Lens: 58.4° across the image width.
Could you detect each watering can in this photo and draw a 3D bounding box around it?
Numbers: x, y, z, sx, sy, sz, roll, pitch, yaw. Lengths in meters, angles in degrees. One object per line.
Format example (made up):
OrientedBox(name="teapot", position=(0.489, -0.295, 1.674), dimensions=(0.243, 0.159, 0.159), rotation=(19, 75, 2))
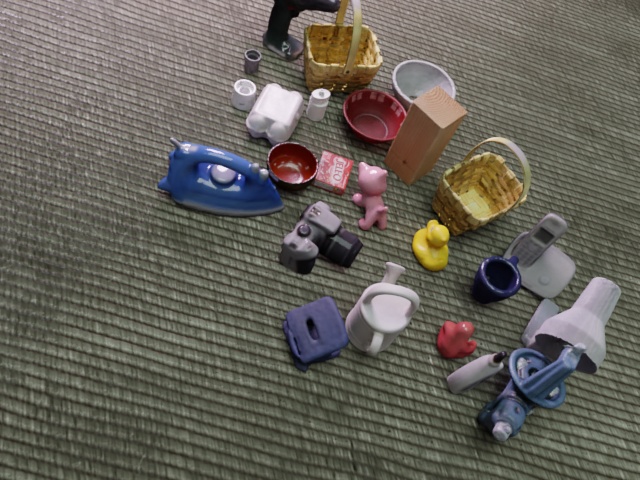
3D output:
OrientedBox(name="watering can", position=(0.117, 0.123, 1.056), dimensions=(0.101, 0.194, 0.173), rotation=(0, 61, -14))

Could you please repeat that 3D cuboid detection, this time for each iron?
OrientedBox(name="iron", position=(-0.188, -0.132, 1.154), dimensions=(0.258, 0.141, 0.118), rotation=(13, 58, -7))

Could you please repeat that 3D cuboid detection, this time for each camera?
OrientedBox(name="camera", position=(0.011, 0.004, 1.151), dimensions=(0.136, 0.100, 0.143), rotation=(32, 58, 5))

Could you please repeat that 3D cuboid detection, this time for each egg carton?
OrientedBox(name="egg carton", position=(-0.100, -0.287, 1.309), dimensions=(0.107, 0.069, 0.150), rotation=(21, 58, -2))

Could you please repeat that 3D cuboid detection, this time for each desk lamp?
OrientedBox(name="desk lamp", position=(0.484, 0.170, 1.112), dimensions=(0.118, 0.213, 0.203), rotation=(36, 59, 8))

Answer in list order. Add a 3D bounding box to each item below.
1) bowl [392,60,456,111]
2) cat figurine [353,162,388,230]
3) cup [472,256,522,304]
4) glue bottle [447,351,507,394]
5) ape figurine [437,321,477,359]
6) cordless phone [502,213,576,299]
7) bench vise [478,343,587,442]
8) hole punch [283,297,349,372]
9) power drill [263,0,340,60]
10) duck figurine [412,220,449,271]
OrientedBox(name="bowl", position=(0.252, -0.369, 1.445), dimensions=(0.167, 0.074, 0.167), rotation=(7, 59, -11))
OrientedBox(name="cat figurine", position=(0.117, -0.101, 1.230), dimensions=(0.067, 0.117, 0.127), rotation=(-7, 63, -18))
OrientedBox(name="cup", position=(0.365, 0.085, 1.200), dimensions=(0.091, 0.095, 0.118), rotation=(42, 59, 11))
OrientedBox(name="glue bottle", position=(0.299, 0.236, 1.050), dimensions=(0.078, 0.173, 0.037), rotation=(-13, 65, -21))
OrientedBox(name="ape figurine", position=(0.272, 0.189, 1.118), dimensions=(0.076, 0.092, 0.077), rotation=(-23, 69, -25))
OrientedBox(name="cordless phone", position=(0.484, 0.030, 1.210), dimensions=(0.147, 0.185, 0.094), rotation=(33, 58, 6))
OrientedBox(name="bench vise", position=(0.392, 0.274, 1.025), dimensions=(0.121, 0.219, 0.207), rotation=(26, 58, 1))
OrientedBox(name="hole punch", position=(-0.009, 0.172, 1.055), dimensions=(0.101, 0.091, 0.108), rotation=(-13, 65, -21))
OrientedBox(name="power drill", position=(-0.068, -0.548, 1.385), dimensions=(0.229, 0.208, 0.076), rotation=(32, 58, 5))
OrientedBox(name="duck figurine", position=(0.247, 0.007, 1.220), dimensions=(0.078, 0.086, 0.104), rotation=(-5, 62, -17))
